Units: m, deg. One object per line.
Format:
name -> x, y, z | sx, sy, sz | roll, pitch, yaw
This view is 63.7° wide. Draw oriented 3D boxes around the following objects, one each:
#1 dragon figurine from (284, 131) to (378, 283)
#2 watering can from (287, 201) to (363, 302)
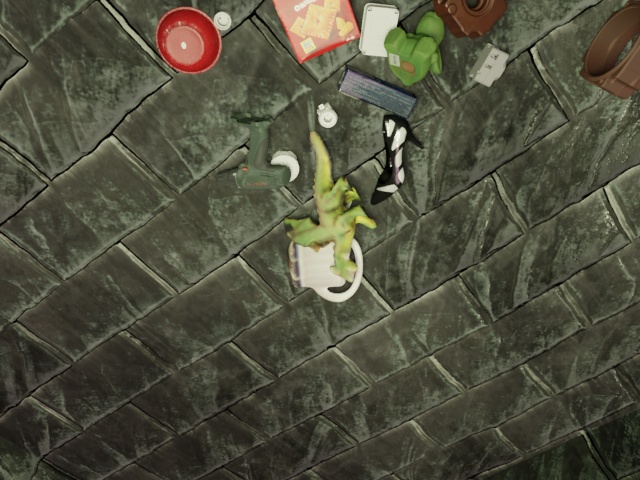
dragon figurine -> 0.004, -0.072, 1.431 | 0.241, 0.410, 0.123 | -32, 1, 14
watering can -> 0.013, 0.026, 1.534 | 0.224, 0.343, 0.105 | -3, 16, 2
